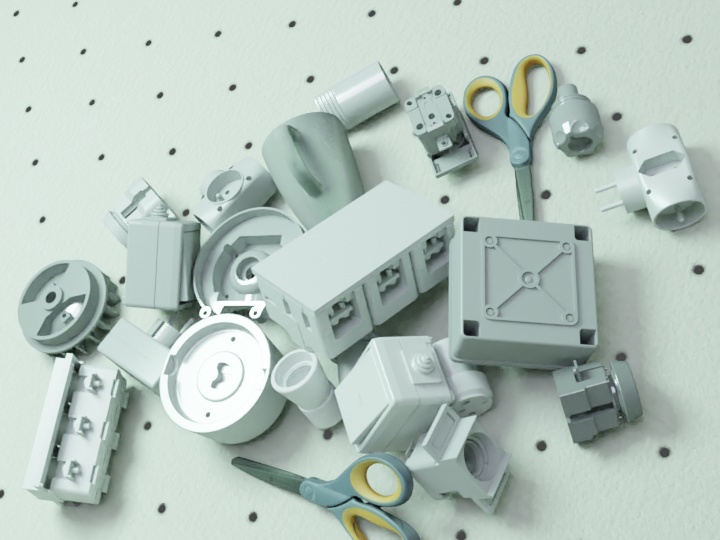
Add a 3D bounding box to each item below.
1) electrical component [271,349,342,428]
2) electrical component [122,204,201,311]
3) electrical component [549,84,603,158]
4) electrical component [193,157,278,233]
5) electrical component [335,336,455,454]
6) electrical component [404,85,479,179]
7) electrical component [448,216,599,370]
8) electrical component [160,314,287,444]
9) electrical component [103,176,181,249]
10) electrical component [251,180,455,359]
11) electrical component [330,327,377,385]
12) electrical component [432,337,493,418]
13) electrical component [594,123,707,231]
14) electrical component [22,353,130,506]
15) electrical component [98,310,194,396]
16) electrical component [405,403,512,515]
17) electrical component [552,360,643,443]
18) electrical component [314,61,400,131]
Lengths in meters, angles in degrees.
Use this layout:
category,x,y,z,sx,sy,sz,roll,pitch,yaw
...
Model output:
category,x,y,z,sx,sy,sz,roll,pitch,yaw
electrical component,-0.039,0.102,0.899,0.044,0.065,0.044,-21,40,19
electrical component,-0.180,-0.013,1.004,0.061,0.062,0.096,5,95,8
electrical component,0.185,-0.132,0.928,0.043,0.043,0.062,-17,56,17
electrical component,-0.130,-0.074,1.048,0.077,0.044,0.079,-48,45,-9
electrical component,0.026,0.095,0.846,0.096,0.061,0.061,-60,40,45
electrical component,0.072,-0.129,0.968,0.042,0.064,0.081,-25,56,11
electrical component,0.127,0.019,0.845,0.109,0.056,0.108,4,64,-3
electrical component,-0.113,0.099,0.939,0.108,0.060,0.108,-11,60,20
electrical component,-0.217,-0.049,1.069,0.057,0.058,0.078,-42,55,-3
electrical component,0.000,0.000,0.901,0.150,0.061,0.089,-34,42,-24
electrical component,-0.003,0.073,0.910,0.045,0.045,0.055,-27,55,11
electrical component,0.079,0.087,0.864,0.045,0.045,0.055,-26,57,12
electrical component,0.231,-0.069,0.873,0.079,0.043,0.077,-20,58,16
electrical component,-0.256,0.148,0.980,0.063,0.078,0.121,6,66,4
electrical component,-0.184,0.070,0.997,0.083,0.047,0.075,28,74,34
electrical component,0.072,0.146,0.819,0.064,0.081,0.042,-23,26,45
electrical component,0.179,0.095,0.806,0.055,0.066,0.048,-17,23,9
electrical component,-0.008,-0.162,1.036,0.081,0.043,0.043,-28,56,10
